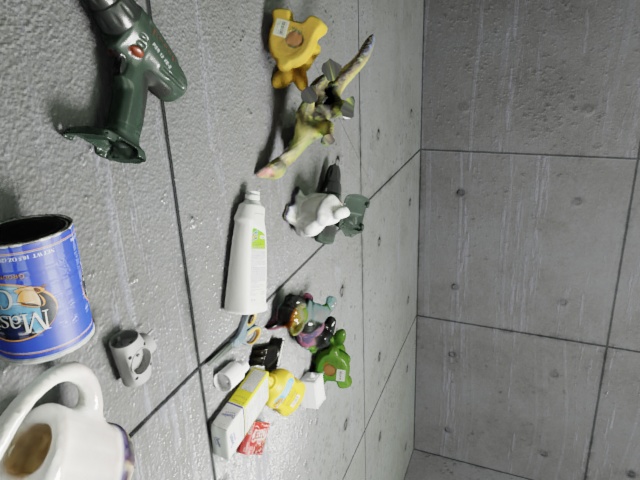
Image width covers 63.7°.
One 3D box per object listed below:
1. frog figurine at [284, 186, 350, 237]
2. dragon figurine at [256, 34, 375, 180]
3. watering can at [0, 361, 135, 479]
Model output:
[{"bbox_3d":[0.004,-0.065,1.293,0.140,0.159,0.120,-52,143,-53],"label":"frog figurine"},{"bbox_3d":[-0.012,-0.291,1.193,0.121,0.240,0.418,40,62,-12],"label":"dragon figurine"},{"bbox_3d":[-0.338,0.325,0.603,0.220,0.104,0.354,62,38,-56],"label":"watering can"}]
